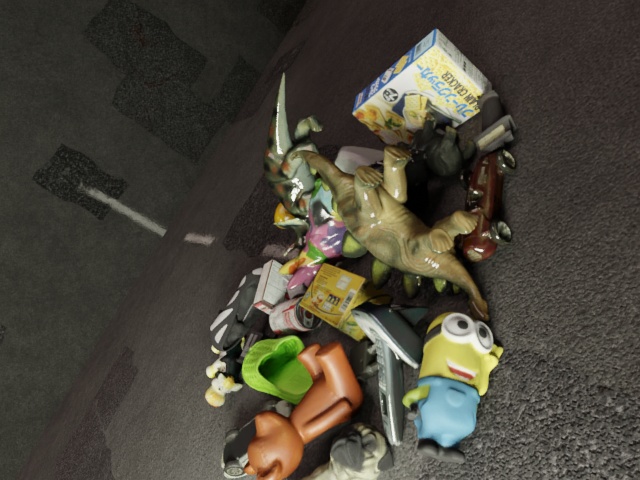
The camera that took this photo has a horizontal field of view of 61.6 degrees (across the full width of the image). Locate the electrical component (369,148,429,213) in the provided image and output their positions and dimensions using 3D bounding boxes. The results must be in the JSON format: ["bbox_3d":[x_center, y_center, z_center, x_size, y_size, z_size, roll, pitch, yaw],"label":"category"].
[{"bbox_3d":[0.133,-0.078,0.923,0.115,0.134,0.058,-30,38,-32],"label":"electrical component"}]

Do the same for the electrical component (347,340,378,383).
[{"bbox_3d":[0.066,0.195,0.849,0.094,0.021,0.063,-35,32,39],"label":"electrical component"}]

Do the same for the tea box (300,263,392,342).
[{"bbox_3d":[0.041,0.107,0.949,0.098,0.068,0.170,-58,23,-5],"label":"tea box"}]

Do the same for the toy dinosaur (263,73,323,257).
[{"bbox_3d":[-0.056,-0.135,1.167,0.192,0.404,0.131,-20,9,25],"label":"toy dinosaur"}]

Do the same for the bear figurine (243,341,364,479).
[{"bbox_3d":[-0.037,0.250,0.780,0.196,0.132,0.120,-28,0,-22],"label":"bear figurine"}]

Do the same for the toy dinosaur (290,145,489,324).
[{"bbox_3d":[0.087,-0.037,0.821,0.472,0.105,0.198,52,149,31],"label":"toy dinosaur"}]

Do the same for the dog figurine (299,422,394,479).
[{"bbox_3d":[0.003,0.334,0.726,0.190,0.121,0.172,-52,23,-26],"label":"dog figurine"}]

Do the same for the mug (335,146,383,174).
[{"bbox_3d":[0.088,-0.137,1.004,0.109,0.107,0.080,-28,-40,-66],"label":"mug"}]

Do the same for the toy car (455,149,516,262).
[{"bbox_3d":[0.240,-0.057,0.802,0.089,0.053,0.202,-31,36,51],"label":"toy car"}]

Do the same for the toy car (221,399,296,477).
[{"bbox_3d":[-0.110,0.350,0.947,0.201,0.056,0.074,-44,33,28],"label":"toy car"}]

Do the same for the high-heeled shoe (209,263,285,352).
[{"bbox_3d":[-0.142,0.144,1.194,0.249,0.086,0.145,-35,29,2],"label":"high-heeled shoe"}]

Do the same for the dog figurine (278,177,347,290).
[{"bbox_3d":[-0.002,-0.003,1.051,0.219,0.191,0.109,-40,31,-1],"label":"dog figurine"}]

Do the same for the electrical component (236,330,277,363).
[{"bbox_3d":[-0.124,0.219,1.149,0.075,0.047,0.119,2,63,62],"label":"electrical component"}]

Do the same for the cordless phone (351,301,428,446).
[{"bbox_3d":[0.095,0.179,0.750,0.146,0.089,0.184,147,123,-80],"label":"cordless phone"}]

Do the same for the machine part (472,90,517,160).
[{"bbox_3d":[0.289,-0.195,0.902,0.084,0.039,0.139,-46,26,41],"label":"machine part"}]

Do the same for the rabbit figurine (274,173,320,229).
[{"bbox_3d":[-0.050,-0.103,1.325,0.173,0.122,0.162,-45,21,26],"label":"rabbit figurine"}]

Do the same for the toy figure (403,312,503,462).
[{"bbox_3d":[0.152,0.170,0.647,0.089,0.082,0.180,-18,46,52],"label":"toy figure"}]

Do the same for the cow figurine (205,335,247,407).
[{"bbox_3d":[-0.199,0.282,1.190,0.098,0.068,0.167,-35,32,29],"label":"cow figurine"}]

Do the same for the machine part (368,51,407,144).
[{"bbox_3d":[0.188,-0.321,1.191,0.201,0.087,0.201,-43,26,24],"label":"machine part"}]

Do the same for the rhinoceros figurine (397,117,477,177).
[{"bbox_3d":[0.204,-0.159,0.985,0.112,0.073,0.190,-64,25,7],"label":"rhinoceros figurine"}]
